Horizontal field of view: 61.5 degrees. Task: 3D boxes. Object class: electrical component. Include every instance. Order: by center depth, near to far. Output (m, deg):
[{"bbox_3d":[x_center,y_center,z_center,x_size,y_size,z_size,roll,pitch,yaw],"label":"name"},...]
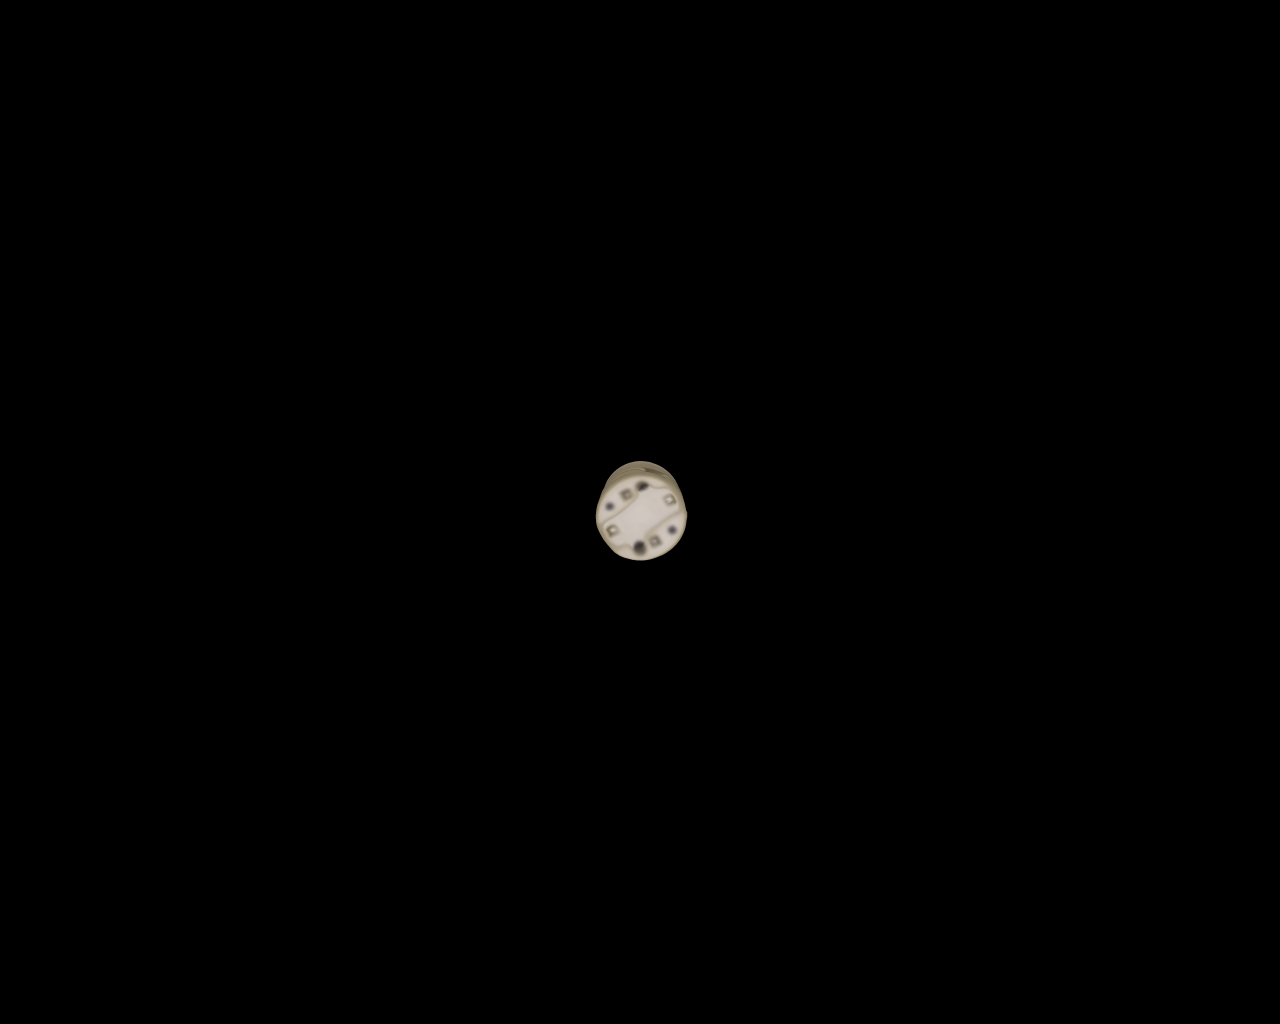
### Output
[{"bbox_3d":[0.001,-0.003,0.650,0.055,0.055,0.047,0,16,0],"label":"electrical component"}]
